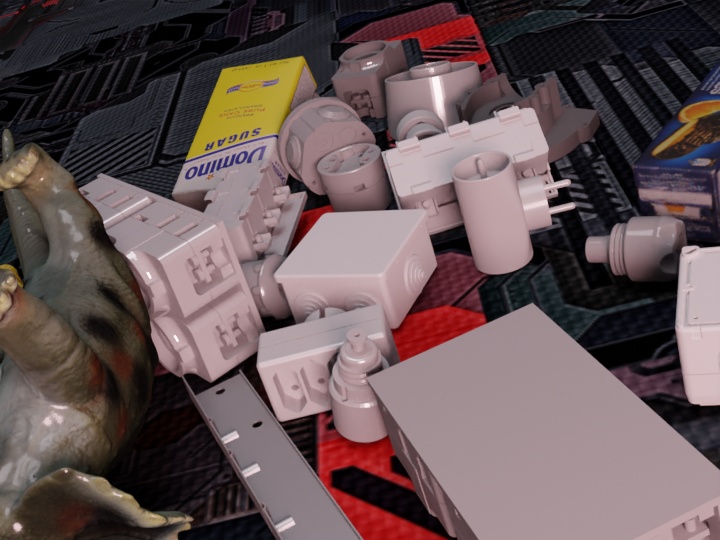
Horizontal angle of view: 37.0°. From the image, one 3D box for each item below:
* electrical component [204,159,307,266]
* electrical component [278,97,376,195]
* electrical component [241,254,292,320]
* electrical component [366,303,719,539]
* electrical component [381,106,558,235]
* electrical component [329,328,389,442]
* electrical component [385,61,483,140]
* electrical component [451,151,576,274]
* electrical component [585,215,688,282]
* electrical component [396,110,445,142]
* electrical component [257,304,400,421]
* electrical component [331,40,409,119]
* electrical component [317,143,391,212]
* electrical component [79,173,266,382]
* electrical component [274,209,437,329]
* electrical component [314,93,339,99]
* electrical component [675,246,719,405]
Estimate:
[{"bbox_3d":[-0.095,-0.038,0.878,0.079,0.063,0.121,-10,30,14],"label":"electrical component"},{"bbox_3d":[-0.028,-0.107,0.946,0.080,0.080,0.051,-25,35,-12],"label":"electrical component"},{"bbox_3d":[-0.079,0.015,0.801,0.062,0.048,0.048,-8,30,32],"label":"electrical component"},{"bbox_3d":[0.090,0.100,0.539,0.105,0.060,0.186,-23,29,-10],"label":"electrical component"},{"bbox_3d":[0.084,-0.080,0.840,0.121,0.063,0.078,-17,70,2],"label":"electrical component"},{"bbox_3d":[0.001,0.067,0.636,0.040,0.078,0.040,-4,40,3],"label":"electrical component"},{"bbox_3d":[0.072,-0.164,1.029,0.099,0.064,0.099,-11,16,3],"label":"electrical component"},{"bbox_3d":[0.112,-0.044,0.760,0.079,0.077,0.043,-14,29,8],"label":"electrical component"},{"bbox_3d":[0.180,-0.014,0.704,0.062,0.043,0.043,0,33,31],"label":"electrical component"},{"bbox_3d":[0.056,-0.112,0.942,0.045,0.045,0.055,-16,29,3],"label":"electrical component"},{"bbox_3d":[-0.019,0.050,0.701,0.083,0.047,0.075,-14,29,6],"label":"electrical component"},{"bbox_3d":[0.012,-0.199,1.106,0.050,0.055,0.089,-2,32,26],"label":"electrical component"},{"bbox_3d":[-0.003,-0.073,0.905,0.055,0.047,0.055,-14,29,8],"label":"electrical component"},{"bbox_3d":[-0.157,0.004,0.797,0.060,0.105,0.186,-34,33,-27],"label":"electrical component"},{"bbox_3d":[0.000,0.000,0.775,0.100,0.048,0.099,-1,33,28],"label":"electrical component"},{"bbox_3d":[-0.053,-0.155,1.080,0.081,0.043,0.043,-1,33,28],"label":"electrical component"},{"bbox_3d":[0.212,0.027,0.597,0.062,0.061,0.096,-5,31,22],"label":"electrical component"}]
